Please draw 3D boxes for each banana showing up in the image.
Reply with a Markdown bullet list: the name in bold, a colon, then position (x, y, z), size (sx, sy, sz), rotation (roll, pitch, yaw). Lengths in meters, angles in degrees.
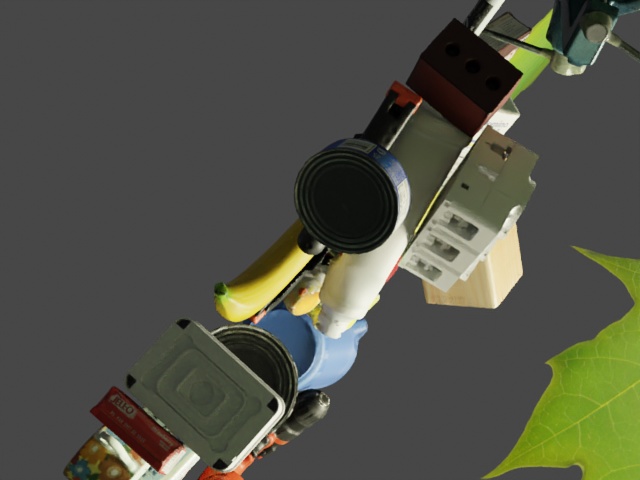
- **banana**: position (-0.038, 0.021, 0.961), size (0.197, 0.037, 0.070), rotation (-43, 174, -45)

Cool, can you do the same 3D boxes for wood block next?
- **wood block**: position (0.158, -0.037, 1.188), size (0.090, 0.090, 0.206), rotation (-41, 126, -50)

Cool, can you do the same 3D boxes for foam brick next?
- **foam brick**: position (0.121, -0.135, 0.900), size (0.053, 0.078, 0.051), rotation (-49, 176, -22)

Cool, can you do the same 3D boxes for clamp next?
- **clamp**: position (-0.007, 0.001, 1.067), size (0.209, 0.036, 0.165), rotation (-45, 171, -38)
- **clamp**: position (0.040, -0.073, 0.920), size (0.172, 0.039, 0.120), rotation (-54, -171, 35)

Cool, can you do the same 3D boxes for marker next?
- **marker**: position (0.131, -0.184, 0.956), size (0.020, 0.020, 0.121), rotation (-43, 173, -43)

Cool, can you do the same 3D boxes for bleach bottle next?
- **bleach bottle**: position (0.058, -0.013, 1.003), size (0.102, 0.068, 0.251), rotation (-79, -166, -69)

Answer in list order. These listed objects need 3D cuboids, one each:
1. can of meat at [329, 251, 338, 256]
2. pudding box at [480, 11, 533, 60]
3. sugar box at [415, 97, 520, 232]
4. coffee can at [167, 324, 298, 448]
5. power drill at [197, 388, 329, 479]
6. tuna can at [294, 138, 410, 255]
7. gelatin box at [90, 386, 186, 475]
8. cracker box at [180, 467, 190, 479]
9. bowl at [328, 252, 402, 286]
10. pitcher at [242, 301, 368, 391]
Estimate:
- **can of meat**: position (0.047, -0.016, 1.266), size (0.084, 0.057, 0.102), rotation (-46, 174, -7)
- **pudding box**: position (0.166, -0.185, 1.119), size (0.090, 0.039, 0.113), rotation (-53, 173, 38)
- **sugar box**: position (0.117, -0.098, 1.064), size (0.048, 0.093, 0.176), rotation (6, 137, -31)
- **coffee can**: position (-0.086, 0.139, 0.975), size (0.102, 0.103, 0.140), rotation (-46, -179, -22)
- **power drill**: position (-0.084, 0.256, 1.254), size (0.185, 0.057, 0.187), rotation (-34, -175, 30)
- **tuna can**: position (0.025, -0.034, 0.820), size (0.086, 0.086, 0.033), rotation (-52, 175, 32)
- **gelatin box**: position (-0.145, 0.155, 0.864), size (0.030, 0.073, 0.089), rotation (-48, 174, -13)
- **cracker box**: position (-0.228, 0.304, 1.262), size (0.164, 0.072, 0.214), rotation (-47, 175, -13)
- **bowl**: position (0.052, 0.031, 1.380), size (0.162, 0.055, 0.162), rotation (-37, -166, 11)
- **pitcher**: position (-0.040, 0.135, 1.356), size (0.149, 0.145, 0.242), rotation (-61, 170, 1)
